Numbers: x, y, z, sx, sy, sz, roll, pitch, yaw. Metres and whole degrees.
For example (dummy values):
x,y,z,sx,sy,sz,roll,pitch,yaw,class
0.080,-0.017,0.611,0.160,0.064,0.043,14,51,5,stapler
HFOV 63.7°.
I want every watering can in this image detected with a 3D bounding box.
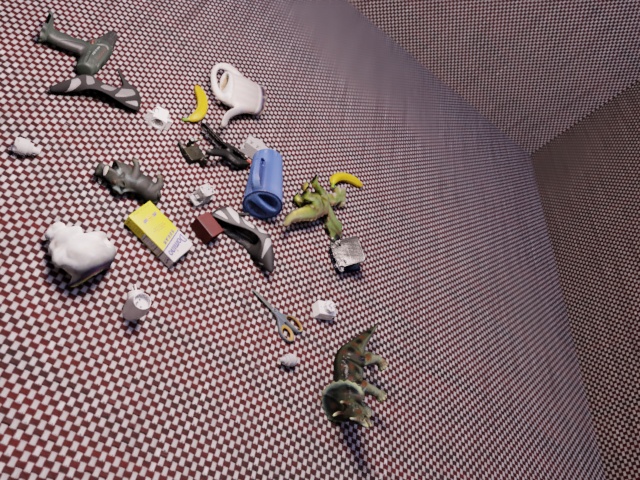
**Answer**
x,y,z,sx,sy,sz,roll,pitch,yaw,class
-0.302,-0.521,1.920,0.223,0.355,0.102,13,-40,-37,watering can

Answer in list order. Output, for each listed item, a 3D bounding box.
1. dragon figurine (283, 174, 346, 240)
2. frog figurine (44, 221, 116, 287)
x,y,z,sx,sy,sz,roll,pitch,yaw,class
0.006,-0.095,1.879,0.120,0.240,0.420,-30,21,38,dragon figurine
-0.578,0.017,1.237,0.139,0.159,0.121,-33,6,-31,frog figurine
